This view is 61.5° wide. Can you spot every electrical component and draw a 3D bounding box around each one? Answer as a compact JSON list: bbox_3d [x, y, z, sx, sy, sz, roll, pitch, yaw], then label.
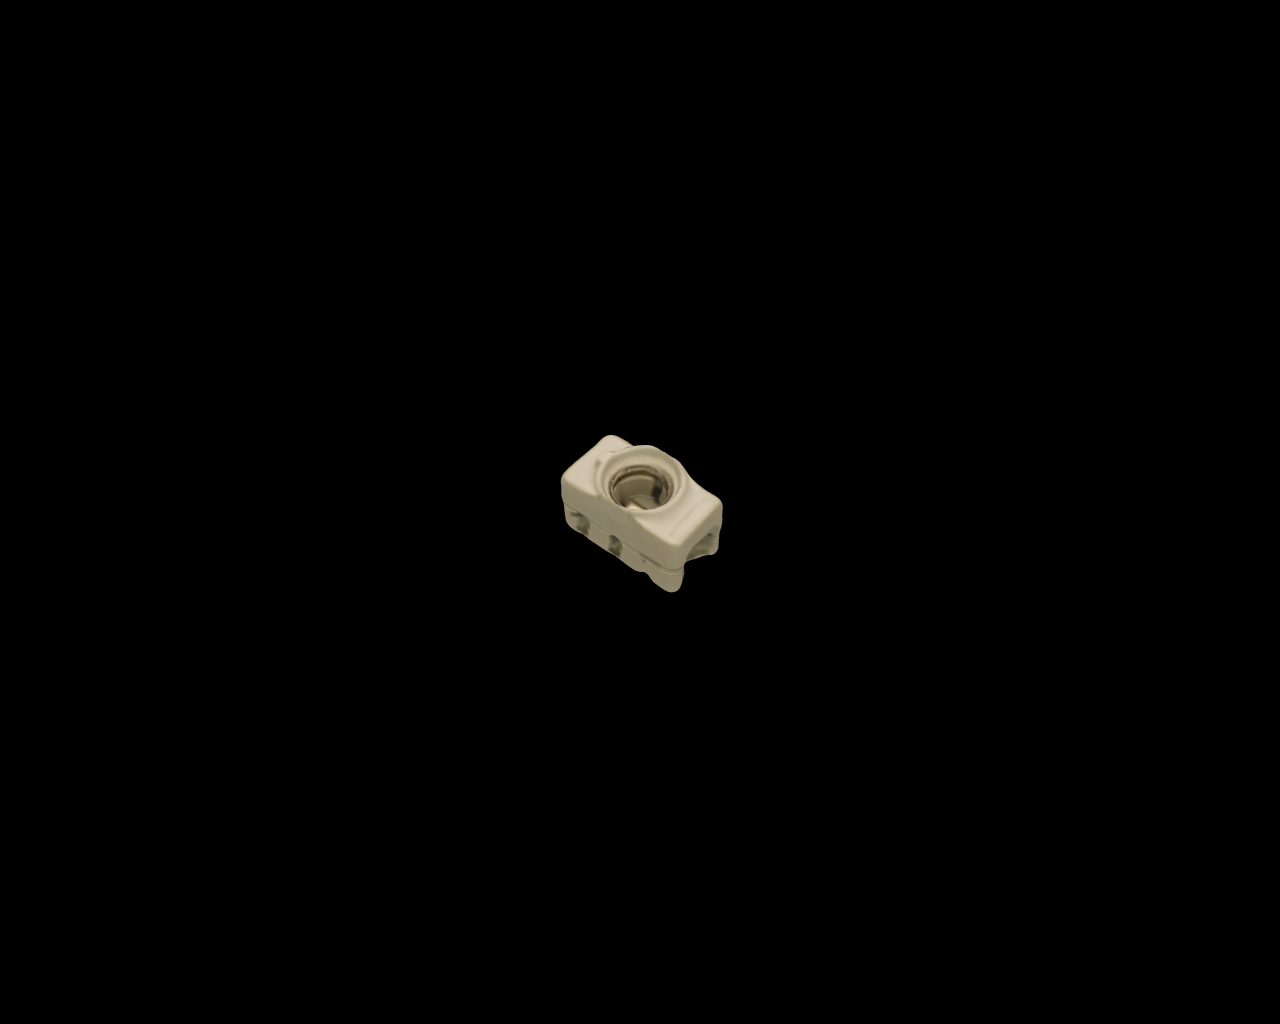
[{"bbox_3d":[0.001,-0.003,0.650,0.089,0.055,0.050,33,58,24],"label":"electrical component"}]
